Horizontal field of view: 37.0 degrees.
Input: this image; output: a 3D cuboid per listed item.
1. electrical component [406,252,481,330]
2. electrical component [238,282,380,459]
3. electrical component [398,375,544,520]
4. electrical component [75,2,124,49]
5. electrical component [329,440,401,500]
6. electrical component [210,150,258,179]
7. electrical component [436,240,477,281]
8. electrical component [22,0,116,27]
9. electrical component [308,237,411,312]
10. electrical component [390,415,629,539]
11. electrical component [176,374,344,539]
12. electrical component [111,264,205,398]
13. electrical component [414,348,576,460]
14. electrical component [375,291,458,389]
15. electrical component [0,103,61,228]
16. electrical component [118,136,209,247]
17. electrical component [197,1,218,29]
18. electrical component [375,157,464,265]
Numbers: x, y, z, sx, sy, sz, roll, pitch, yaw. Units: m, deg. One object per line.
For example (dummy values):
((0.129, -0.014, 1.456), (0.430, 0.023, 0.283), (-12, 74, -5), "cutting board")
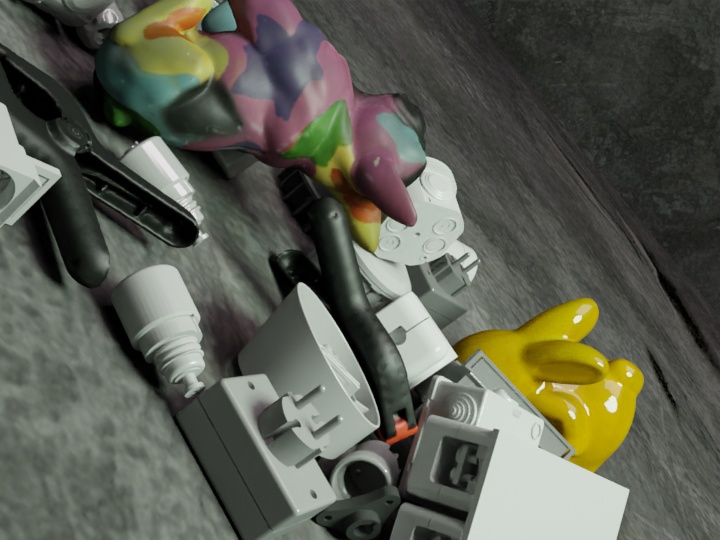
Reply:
((0.075, 0.010, 0.982), (0.066, 0.077, 0.047), (28, 31, -49), "electrical component")
((-0.027, 0.065, 0.667), (0.099, 0.064, 0.099), (45, 9, -9), "electrical component")
((0.082, 0.131, 0.760), (0.100, 0.048, 0.099), (31, 72, -45), "electrical component")
((-0.195, -0.190, 0.785), (0.035, 0.035, 0.061), (24, 31, -53), "electrical component")
((0.005, 0.130, 0.676), (0.040, 0.040, 0.046), (53, 14, 2), "electrical component")
((-0.089, -0.107, 0.847), (0.047, 0.066, 0.076), (55, -9, 6), "electrical component")
((0.080, -0.008, 1.060), (0.047, 0.055, 0.055), (32, 28, -36), "electrical component")
((-0.202, -0.213, 0.743), (0.051, 0.080, 0.080), (34, 26, -54), "electrical component")
((0.000, 0.000, 0.869), (0.080, 0.051, 0.080), (44, 21, -22), "electrical component")
((0.096, 0.168, 0.694), (0.186, 0.060, 0.105), (30, 74, -48), "electrical component")
((-0.042, 0.091, 0.579), (0.083, 0.076, 0.047), (58, 20, 15), "electrical component")
((-0.106, 0.033, 0.589), (0.040, 0.040, 0.078), (14, 43, -61), "electrical component")
((0.101, 0.127, 0.854), (0.121, 0.079, 0.063), (46, -1, -17), "electrical component")
((0.035, 0.057, 0.818), (0.059, 0.054, 0.095), (56, 2, 7), "electrical component")
((-0.198, -0.058, 0.539), (0.081, 0.042, 0.063), (27, 30, -52), "electrical component")
((-0.125, -0.049, 0.688), (0.078, 0.040, 0.040), (52, 19, -1), "electrical component")
((-0.127, -0.203, 0.914), (0.099, 0.064, 0.099), (44, 21, -22), "electrical component")
((0.039, -0.046, 0.838), (0.080, 0.080, 0.051), (33, 32, -43), "electrical component")
